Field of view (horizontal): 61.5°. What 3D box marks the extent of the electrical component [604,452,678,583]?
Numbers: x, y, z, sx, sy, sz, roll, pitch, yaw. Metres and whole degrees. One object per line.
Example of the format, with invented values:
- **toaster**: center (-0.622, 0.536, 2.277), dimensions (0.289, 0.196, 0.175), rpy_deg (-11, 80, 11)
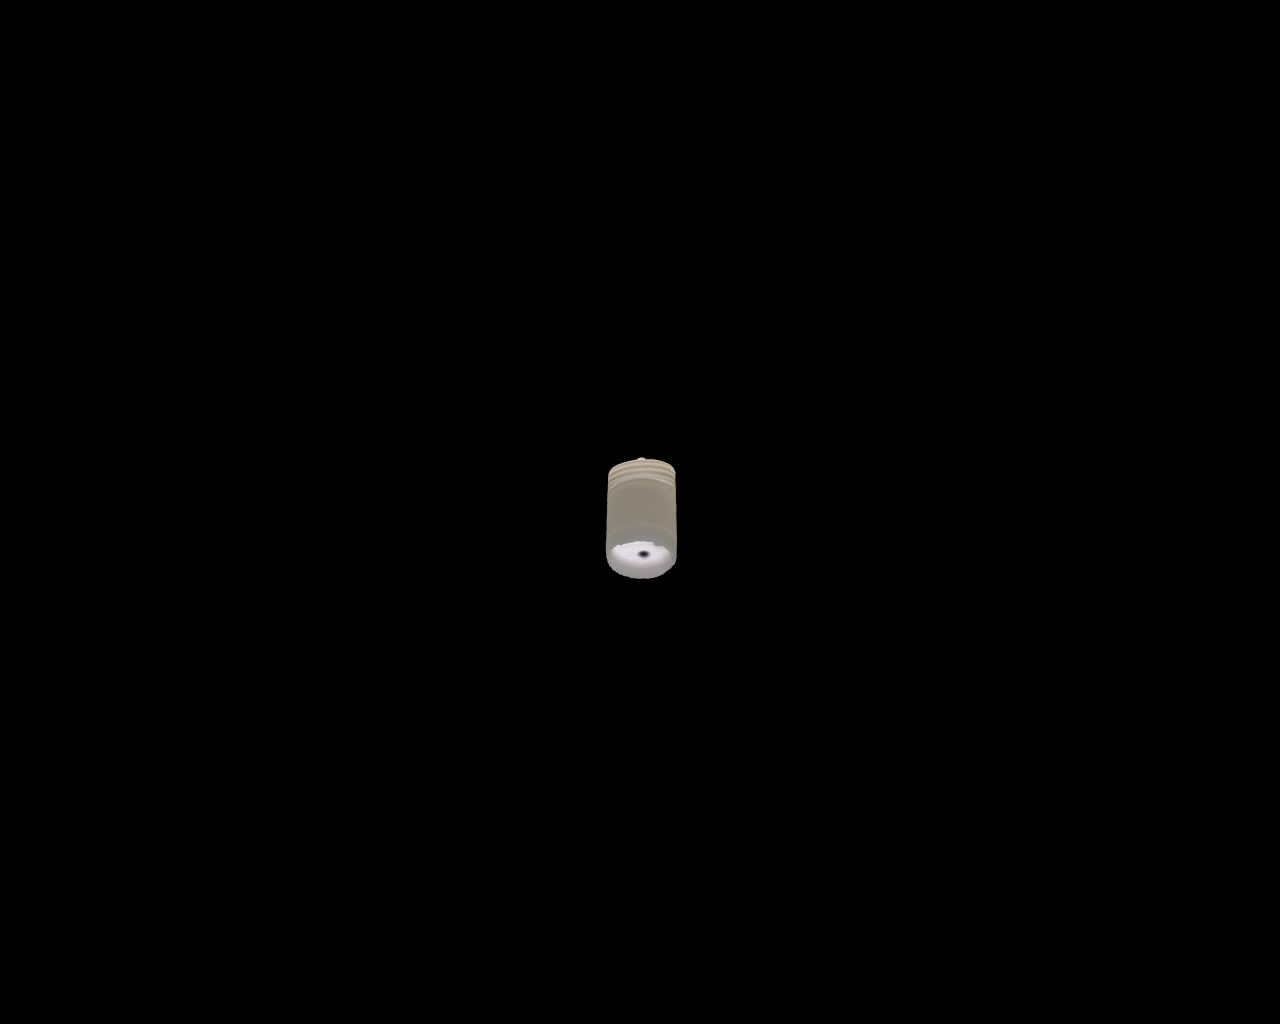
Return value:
- **electrical component**: center (0.001, -0.003, 0.650), dimensions (0.043, 0.081, 0.043), rpy_deg (0, -37, 0)
